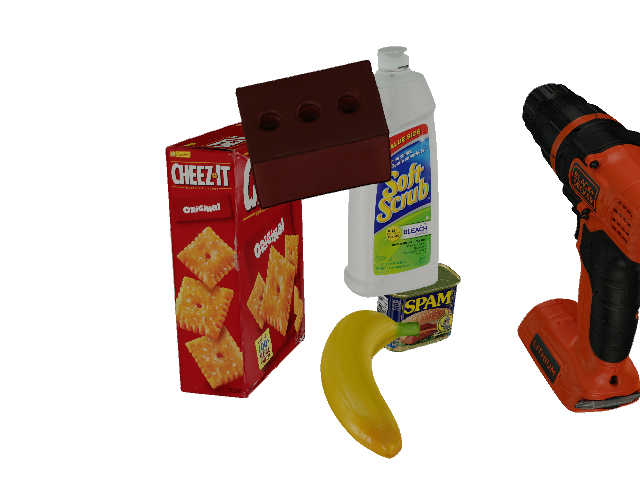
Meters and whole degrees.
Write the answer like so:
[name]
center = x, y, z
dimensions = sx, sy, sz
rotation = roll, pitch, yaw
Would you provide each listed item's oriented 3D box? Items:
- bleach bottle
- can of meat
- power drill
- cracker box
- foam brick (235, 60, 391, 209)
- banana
[bleach bottle]
center = 0.070, -0.072, 1.099
dimensions = 0.102, 0.251, 0.068
rotation = -10, 23, -16
[can of meat]
center = 0.118, 0.083, 1.315
dimensions = 0.101, 0.084, 0.057
rotation = -11, 31, -26
[power drill]
center = 0.176, 0.006, 0.717
dimensions = 0.057, 0.188, 0.184
rotation = -8, 35, -10
[cracker box]
center = -0.068, 0.011, 0.950
dimensions = 0.072, 0.214, 0.164
rotation = 4, 15, 17
[foam brick]
center = -0.004, -0.059, 0.595
dimensions = 0.078, 0.053, 0.051
rotation = -13, -27, 0
[banana]
center = 0.033, 0.094, 0.788
dimensions = 0.070, 0.037, 0.197
rotation = 4, 23, 8
